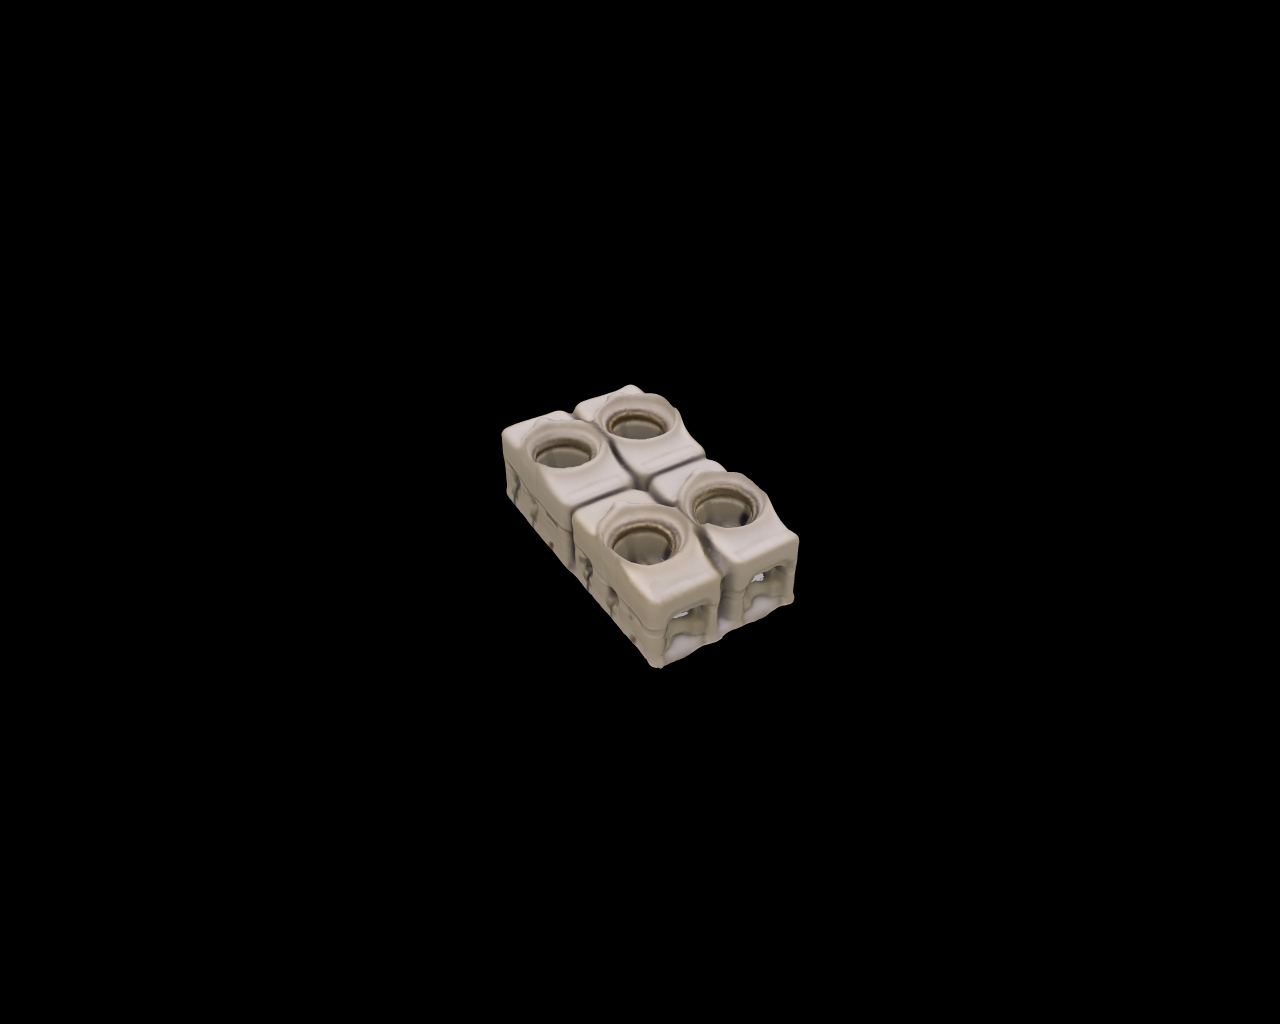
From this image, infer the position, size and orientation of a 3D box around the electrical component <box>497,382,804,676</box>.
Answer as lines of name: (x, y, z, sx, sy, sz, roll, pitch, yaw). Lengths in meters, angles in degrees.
electrical component: (0.001, -0.003, 0.650, 0.105, 0.060, 0.186, -22, 45, -23)
